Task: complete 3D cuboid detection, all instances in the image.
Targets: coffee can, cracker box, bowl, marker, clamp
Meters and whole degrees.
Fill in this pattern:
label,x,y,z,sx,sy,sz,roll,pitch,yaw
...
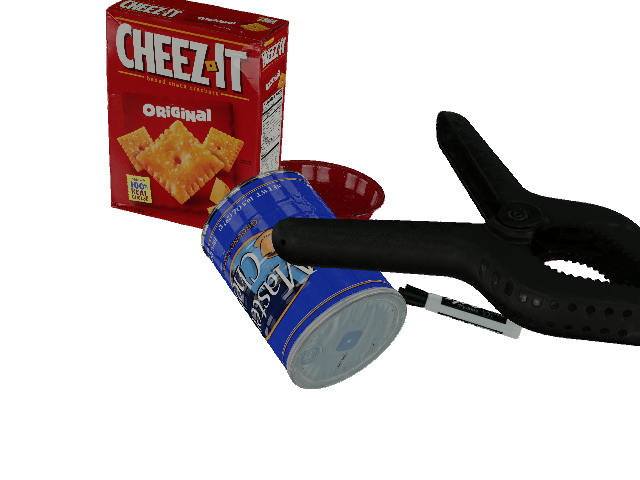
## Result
label,x,y,z,sx,sy,sz,roll,pitch,yaw
coffee can,-0.014,0.029,0.822,0.102,0.103,0.140,0,42,-45
cracker box,-0.123,-0.118,1.042,0.164,0.214,0.072,14,32,15
bowl,-0.008,-0.039,1.246,0.162,0.055,0.162,6,26,-3
marker,0.131,0.067,1.015,0.121,0.020,0.020,18,1,4
clamp,0.090,0.004,0.553,0.164,0.036,0.210,-30,46,-33
